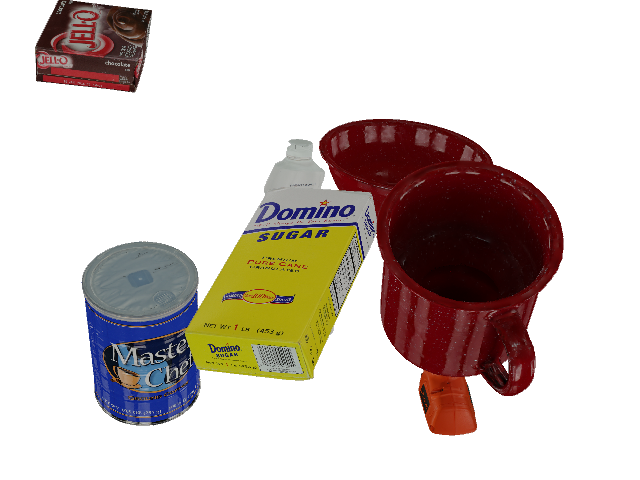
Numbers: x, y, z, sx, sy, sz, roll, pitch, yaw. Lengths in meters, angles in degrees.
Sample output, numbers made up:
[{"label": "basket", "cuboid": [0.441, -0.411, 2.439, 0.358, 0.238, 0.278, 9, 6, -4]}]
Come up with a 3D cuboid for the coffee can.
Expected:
[{"label": "coffee can", "cuboid": [-0.163, 0.087, 0.990, 0.103, 0.140, 0.103, 2, 39, -2]}]

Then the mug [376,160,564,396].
[{"label": "mug", "cuboid": [0.078, 0.028, 0.554, 0.093, 0.117, 0.081, -19, -33, -14]}]

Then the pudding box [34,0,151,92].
[{"label": "pudding box", "cuboid": [-0.205, -0.179, 0.975, 0.090, 0.039, 0.113, 7, 32, -6]}]

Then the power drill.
[{"label": "power drill", "cuboid": [0.141, 0.110, 1.136, 0.057, 0.188, 0.184, 0, 24, -1]}]

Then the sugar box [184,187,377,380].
[{"label": "sugar box", "cuboid": [-0.025, 0.027, 0.814, 0.093, 0.048, 0.176, 4, 43, 20]}]

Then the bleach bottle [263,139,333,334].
[{"label": "bleach bottle", "cuboid": [-0.026, -0.001, 1.325, 0.102, 0.251, 0.068, -8, 22, -33]}]

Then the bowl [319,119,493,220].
[{"label": "bowl", "cuboid": [0.077, -0.058, 0.995, 0.162, 0.055, 0.162, 4, 28, -2]}]
